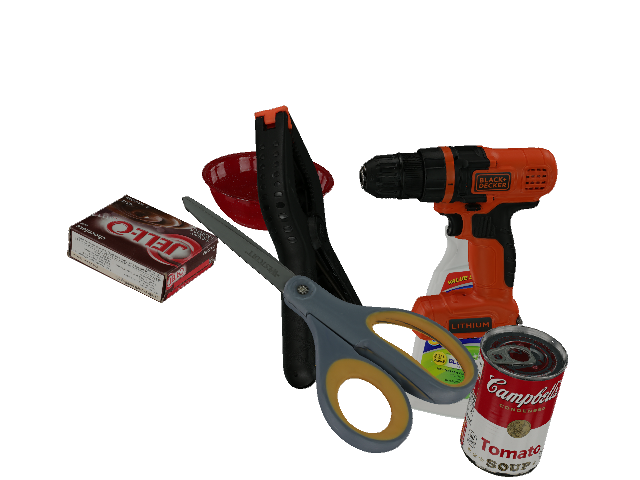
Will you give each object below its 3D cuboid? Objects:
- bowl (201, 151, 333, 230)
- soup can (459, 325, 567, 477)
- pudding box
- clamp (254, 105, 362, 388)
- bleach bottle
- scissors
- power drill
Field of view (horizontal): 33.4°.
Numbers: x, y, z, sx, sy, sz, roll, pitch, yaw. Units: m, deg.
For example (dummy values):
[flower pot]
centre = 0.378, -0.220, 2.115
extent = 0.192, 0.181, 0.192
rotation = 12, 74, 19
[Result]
[bowl]
centre = -0.066, -0.056, 1.311
extent = 0.162, 0.055, 0.162
rotation = 5, 26, -2
[soup can]
centre = 0.151, 0.128, 0.848
extent = 0.068, 0.102, 0.068
rotation = 5, 31, -3
[pudding box]
centre = -0.168, 0.006, 1.010
extent = 0.114, 0.039, 0.089
rotation = 22, 30, 19
[clamp]
centre = -0.011, -0.001, 0.850
extent = 0.036, 0.210, 0.164
rotation = -11, 3, 18
[bleach bottle]
centre = 0.158, 0.074, 1.221
extent = 0.103, 0.251, 0.068
rotation = 9, 14, 16
[scissors]
centre = -0.013, 0.047, 0.588
extent = 0.202, 0.096, 0.016
rotation = 25, -36, 12
[power drill]
centre = 0.126, 0.001, 1.008
extent = 0.184, 0.188, 0.057
rotation = -2, 25, -6
